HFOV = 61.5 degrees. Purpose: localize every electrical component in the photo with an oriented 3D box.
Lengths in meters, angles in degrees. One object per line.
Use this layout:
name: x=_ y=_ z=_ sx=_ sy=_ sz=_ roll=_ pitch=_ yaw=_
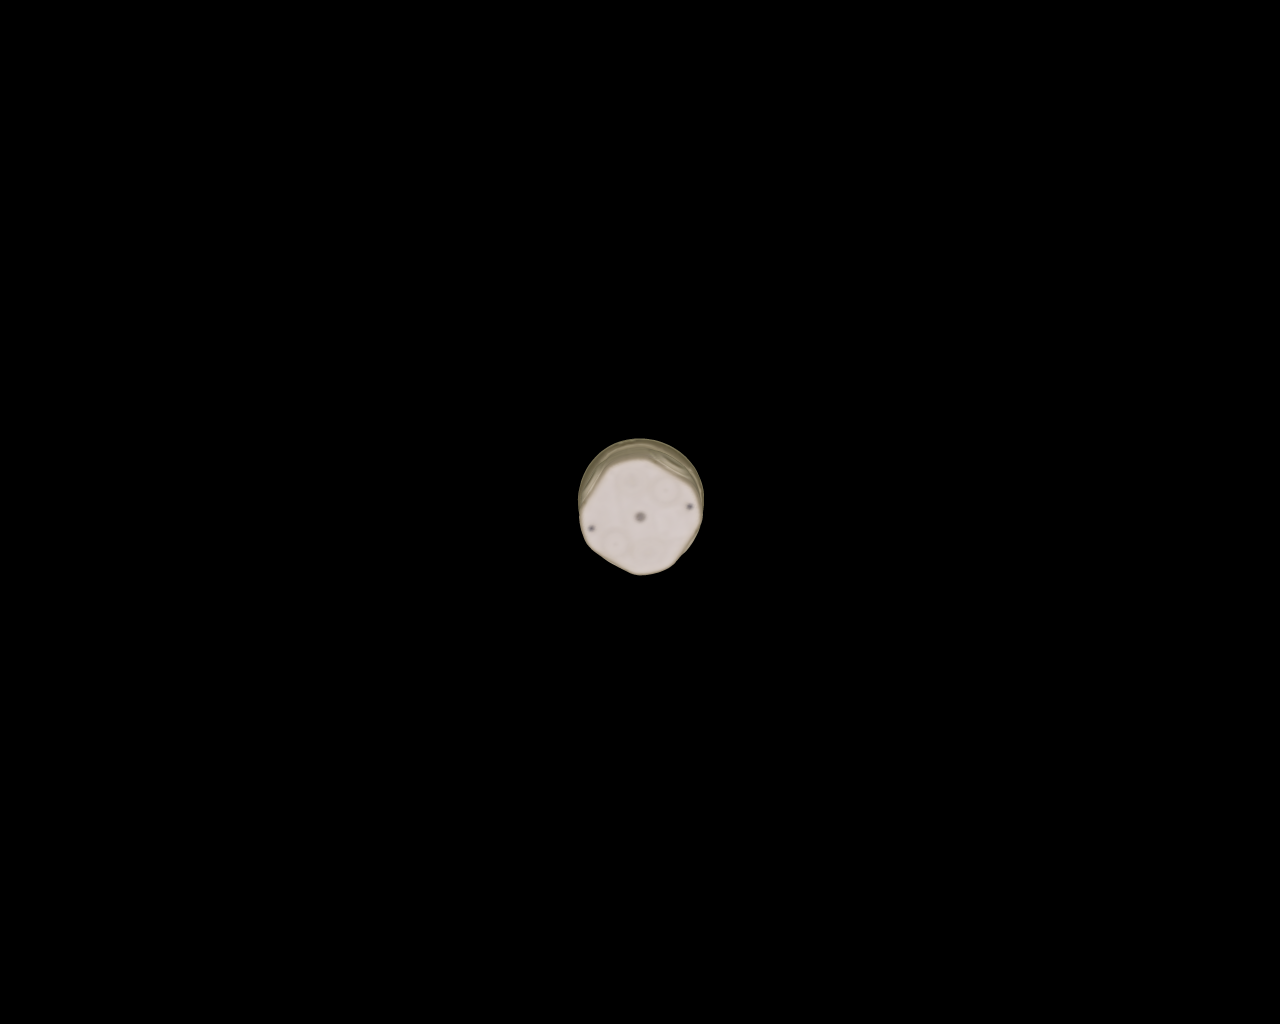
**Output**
electrical component: x=0.001 y=-0.003 z=0.650 sx=0.080 sy=0.080 sz=0.051 roll=0 pitch=13 yaw=0
